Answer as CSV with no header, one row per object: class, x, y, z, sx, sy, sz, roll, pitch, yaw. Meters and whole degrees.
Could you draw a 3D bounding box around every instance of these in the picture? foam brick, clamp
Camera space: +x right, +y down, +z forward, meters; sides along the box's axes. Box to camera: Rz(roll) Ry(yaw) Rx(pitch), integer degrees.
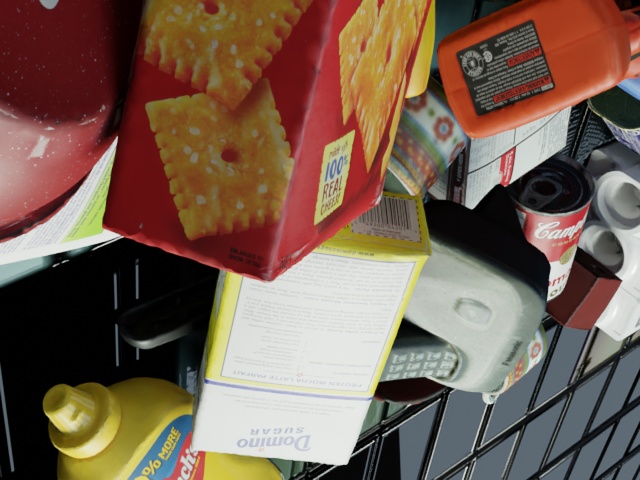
foam brick,0.198,0.030,0.879,0.052,0.078,0.051,10,117,-54
clamp,-0.004,0.001,0.632,0.165,0.036,0.209,-51,151,21

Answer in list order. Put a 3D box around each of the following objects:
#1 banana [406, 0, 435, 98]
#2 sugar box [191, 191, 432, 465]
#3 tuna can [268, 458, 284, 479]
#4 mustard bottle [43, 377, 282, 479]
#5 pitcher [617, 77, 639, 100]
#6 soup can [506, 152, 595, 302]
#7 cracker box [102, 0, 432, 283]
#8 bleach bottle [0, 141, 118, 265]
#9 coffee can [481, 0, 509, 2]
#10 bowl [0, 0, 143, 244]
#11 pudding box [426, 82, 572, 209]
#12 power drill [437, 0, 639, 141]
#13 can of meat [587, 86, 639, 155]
banana,0.049,-0.164,0.504,0.037,0.070,0.198,-9,136,-26
sugar box,-0.011,0.048,0.554,0.093,0.048,0.176,8,136,-9
tuna can,-0.067,0.184,0.759,0.086,0.034,0.086,-31,144,-27
mustard bottle,-0.099,0.135,0.629,0.096,0.058,0.191,-53,138,-14
pitcher,0.266,-0.200,0.680,0.243,0.149,0.145,-57,-169,18
soup can,0.162,-0.008,0.804,0.068,0.069,0.102,-30,144,-28
cracker box,0.004,-0.107,0.391,0.164,0.072,0.214,-35,142,-71
bleach bottle,-0.118,-0.030,0.447,0.250,0.068,0.103,-5,141,-54
coffee can,0.132,-0.184,0.549,0.140,0.103,0.103,-21,138,-37
bowl,-0.105,-0.078,0.339,0.161,0.055,0.162,7,82,-54
pudding box,0.121,-0.080,0.706,0.113,0.039,0.090,-34,142,-28
power drill,0.167,-0.111,0.562,0.187,0.057,0.185,-20,180,-43
can of meat,0.260,-0.119,0.818,0.102,0.057,0.083,-53,150,6
